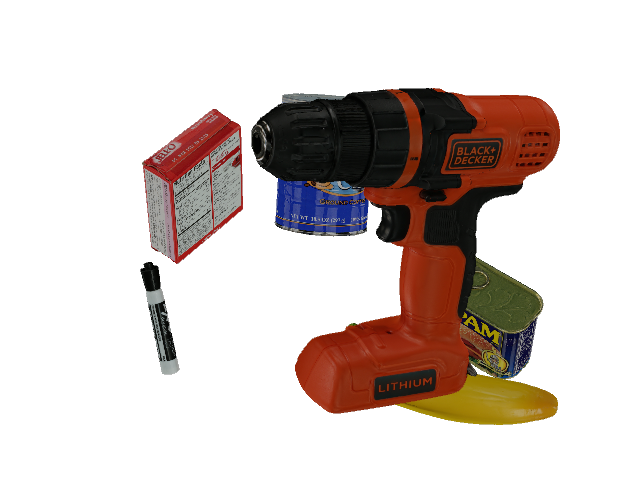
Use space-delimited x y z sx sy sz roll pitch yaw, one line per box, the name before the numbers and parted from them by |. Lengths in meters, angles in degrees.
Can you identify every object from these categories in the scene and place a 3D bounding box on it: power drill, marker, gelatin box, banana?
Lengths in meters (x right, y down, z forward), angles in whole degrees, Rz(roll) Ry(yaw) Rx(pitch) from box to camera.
power drill | 0.038 0.005 0.598 0.184 0.188 0.057 -4 31 -27
marker | -0.167 0.080 1.107 0.020 0.121 0.020 -9 15 2
gelatin box | -0.089 -0.038 0.756 0.030 0.089 0.073 31 54 23
banana | 0.076 0.100 0.794 0.198 0.037 0.069 19 37 38

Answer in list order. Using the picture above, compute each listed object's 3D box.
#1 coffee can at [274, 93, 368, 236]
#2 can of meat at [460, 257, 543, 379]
coffee can | 0.005 -0.084 1.152 0.103 0.140 0.103 4 12 -1
can of meat | 0.156 0.075 1.015 0.102 0.084 0.057 32 57 28
